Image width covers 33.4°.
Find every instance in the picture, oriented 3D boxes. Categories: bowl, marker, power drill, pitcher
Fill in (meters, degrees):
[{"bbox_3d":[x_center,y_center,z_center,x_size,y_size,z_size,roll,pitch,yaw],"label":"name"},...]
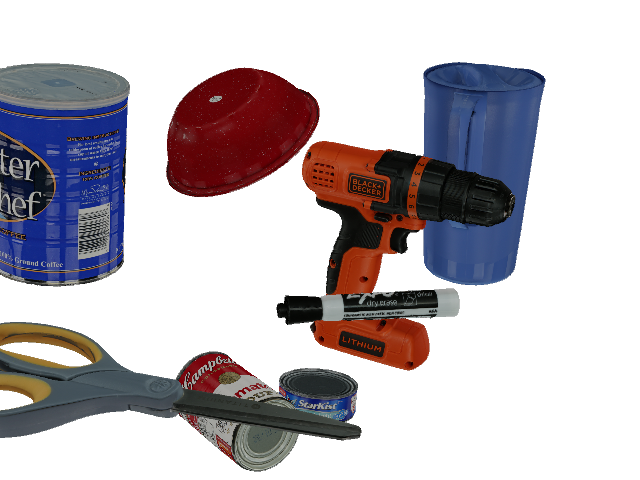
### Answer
[{"bbox_3d":[-0.085,-0.114,1.004,0.162,0.055,0.162,-19,36,14],"label":"bowl"},{"bbox_3d":[0.031,0.043,0.701,0.121,0.020,0.020,-2,0,-12],"label":"marker"},{"bbox_3d":[0.067,0.014,0.923,0.185,0.188,0.057,15,24,22],"label":"power drill"},{"bbox_3d":[0.174,-0.073,1.211,0.149,0.243,0.145,-9,24,-23],"label":"pitcher"}]

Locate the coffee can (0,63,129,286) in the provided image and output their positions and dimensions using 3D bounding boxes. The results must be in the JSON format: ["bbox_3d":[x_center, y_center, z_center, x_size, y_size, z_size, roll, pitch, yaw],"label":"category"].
[{"bbox_3d":[-0.195,-0.051,0.792,0.103,0.140,0.103,5,22,-2],"label":"coffee can"}]

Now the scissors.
[{"bbox_3d":[-0.091,0.079,0.493,0.202,0.016,0.096,15,28,26],"label":"scissors"}]

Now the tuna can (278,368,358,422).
[{"bbox_3d":[-0.003,0.169,1.155,0.086,0.034,0.086,4,13,-1],"label":"tuna can"}]

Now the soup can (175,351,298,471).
[{"bbox_3d":[-0.073,0.145,0.907,0.068,0.068,0.102,0,17,-38],"label":"soup can"}]
